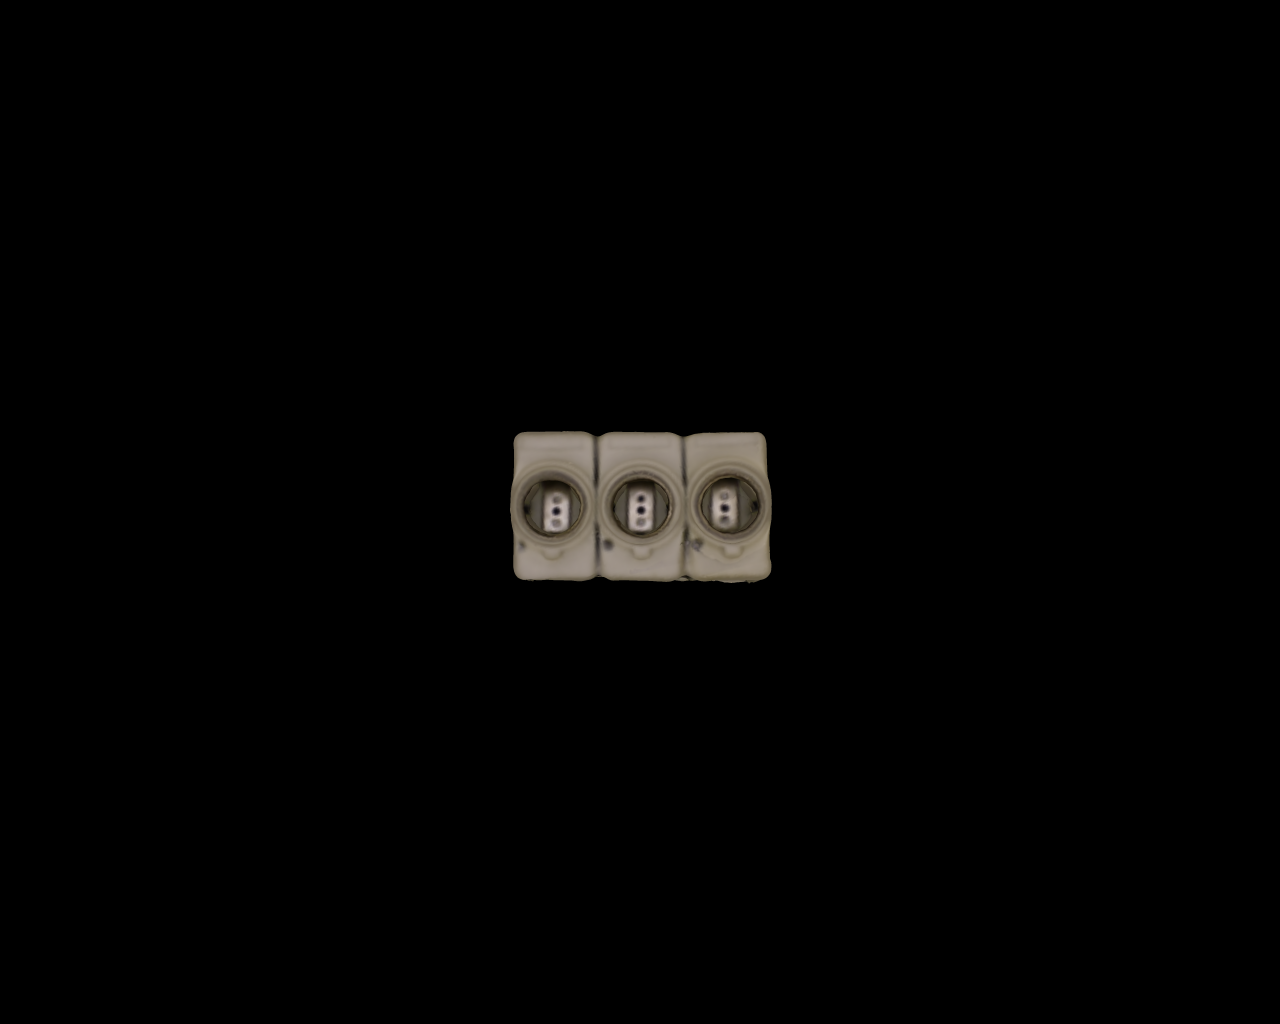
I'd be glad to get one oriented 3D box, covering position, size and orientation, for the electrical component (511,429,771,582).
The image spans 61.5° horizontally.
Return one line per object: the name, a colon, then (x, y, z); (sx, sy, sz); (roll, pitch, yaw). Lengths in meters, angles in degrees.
electrical component: (0.001, -0.003, 0.650); (0.150, 0.089, 0.061); (0, -4, 0)
